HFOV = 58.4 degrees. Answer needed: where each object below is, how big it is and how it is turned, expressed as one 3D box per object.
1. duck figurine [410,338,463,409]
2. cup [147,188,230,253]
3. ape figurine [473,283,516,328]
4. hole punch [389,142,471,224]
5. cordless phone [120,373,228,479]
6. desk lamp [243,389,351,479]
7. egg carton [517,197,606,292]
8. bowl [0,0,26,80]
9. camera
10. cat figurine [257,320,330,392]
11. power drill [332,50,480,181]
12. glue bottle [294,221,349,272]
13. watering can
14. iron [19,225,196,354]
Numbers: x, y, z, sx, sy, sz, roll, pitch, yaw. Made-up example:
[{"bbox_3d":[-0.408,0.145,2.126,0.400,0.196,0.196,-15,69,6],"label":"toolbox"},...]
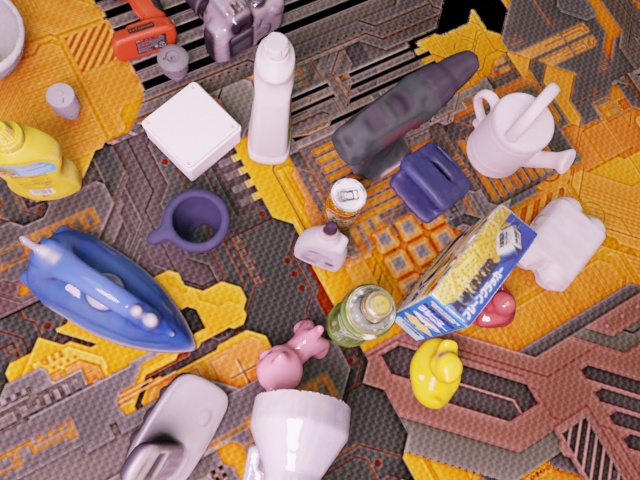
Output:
[{"bbox_3d":[0.176,0.192,0.829,0.077,0.086,0.104,14,74,-3],"label":"duck figurine"},{"bbox_3d":[-0.187,-0.012,0.829,0.118,0.095,0.091,-24,80,-13],"label":"cup"},{"bbox_3d":[0.265,0.098,0.862,0.076,0.092,0.078,43,75,5],"label":"ape figurine"},{"bbox_3d":[0.178,-0.099,0.902,0.101,0.091,0.108,-41,84,-15],"label":"hole punch"},{"bbox_3d":[-0.185,0.240,0.717,0.094,0.185,0.148,27,74,0],"label":"cordless phone"},{"bbox_3d":[-0.038,0.290,0.709,0.118,0.213,0.203,10,74,-4],"label":"desk lamp"},{"bbox_3d":[0.380,0.004,0.913,0.107,0.069,0.150,42,74,4],"label":"egg carton"},{"bbox_3d":[-0.525,-0.296,0.869,0.167,0.074,0.167,2,75,-7],"label":"bowl"},{"bbox_3d":[-0.149,-0.388,0.929,0.143,0.100,0.137,-38,83,-15],"label":"camera"},{"bbox_3d":[-0.040,0.164,0.791,0.128,0.117,0.067,-42,84,-15],"label":"cat figurine"},{"bbox_3d":[0.114,-0.173,0.852,0.230,0.208,0.075,-35,82,-14],"label":"power drill"},{"bbox_3d":[0.007,0.003,0.810,0.078,0.173,0.037,22,74,-1],"label":"glue bottle"},{"bbox_3d":[0.315,-0.172,0.885,0.173,0.194,0.101,23,74,-1],"label":"watering can"},{"bbox_3d":[-0.281,0.073,0.771,0.258,0.141,0.119,31,74,1],"label":"iron"}]
